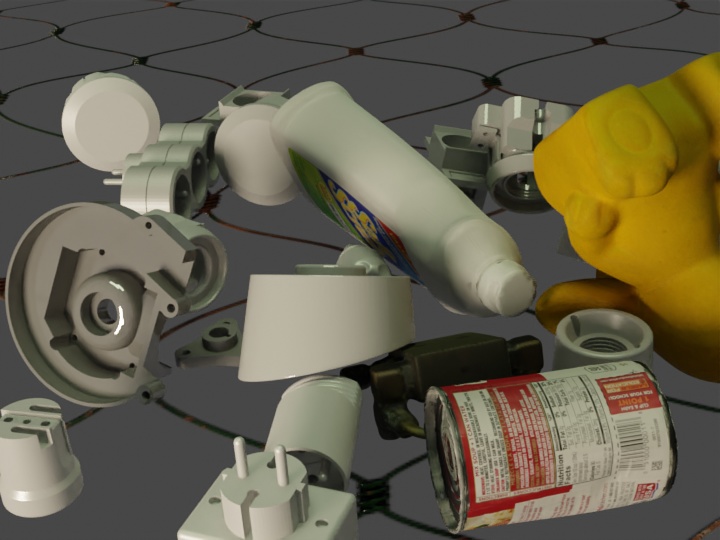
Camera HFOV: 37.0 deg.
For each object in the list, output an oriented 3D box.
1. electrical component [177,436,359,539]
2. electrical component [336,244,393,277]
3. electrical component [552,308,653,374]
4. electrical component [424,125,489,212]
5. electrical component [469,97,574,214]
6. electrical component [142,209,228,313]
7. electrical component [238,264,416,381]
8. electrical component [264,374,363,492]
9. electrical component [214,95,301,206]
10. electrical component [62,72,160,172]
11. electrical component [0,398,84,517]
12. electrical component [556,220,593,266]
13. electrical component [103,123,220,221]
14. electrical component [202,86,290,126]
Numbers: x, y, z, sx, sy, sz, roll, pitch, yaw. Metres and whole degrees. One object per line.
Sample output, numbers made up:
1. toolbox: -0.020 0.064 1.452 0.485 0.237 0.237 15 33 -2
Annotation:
1. electrical component: -0.040 0.105 0.464 0.066 0.076 0.047 7 30 19
2. electrical component: 0.000 0.000 0.700 0.035 0.035 0.061 -8 26 -8
3. electrical component: 0.129 0.053 0.573 0.055 0.047 0.055 -3 28 1
4. electrical component: 0.071 -0.066 0.782 0.042 0.063 0.081 6 26 -11
5. electrical component: 0.113 -0.075 0.719 0.078 0.058 0.057 10 59 -7
6. electrical component: -0.123 -0.004 0.699 0.057 0.058 0.078 17 34 38
7. electrical component: -0.018 0.029 0.602 0.099 0.064 0.099 1 -1 0
8. electrical component: -0.023 0.081 0.541 0.043 0.043 0.081 0 28 7
9. electrical component: -0.068 -0.095 0.839 0.080 0.080 0.051 5 24 15
10. electrical component: -0.213 -0.128 0.917 0.080 0.080 0.051 -11 24 -13
11. electrical component: -0.161 0.092 0.533 0.040 0.046 0.040 -3 28 1
12. electrical component: 0.172 -0.055 0.718 0.048 0.099 0.099 21 35 15
13. electrical component: -0.160 -0.072 0.832 0.074 0.052 0.138 1 29 9
14. electrical component: -0.085 -0.116 0.894 0.081 0.063 0.042 8 29 19
